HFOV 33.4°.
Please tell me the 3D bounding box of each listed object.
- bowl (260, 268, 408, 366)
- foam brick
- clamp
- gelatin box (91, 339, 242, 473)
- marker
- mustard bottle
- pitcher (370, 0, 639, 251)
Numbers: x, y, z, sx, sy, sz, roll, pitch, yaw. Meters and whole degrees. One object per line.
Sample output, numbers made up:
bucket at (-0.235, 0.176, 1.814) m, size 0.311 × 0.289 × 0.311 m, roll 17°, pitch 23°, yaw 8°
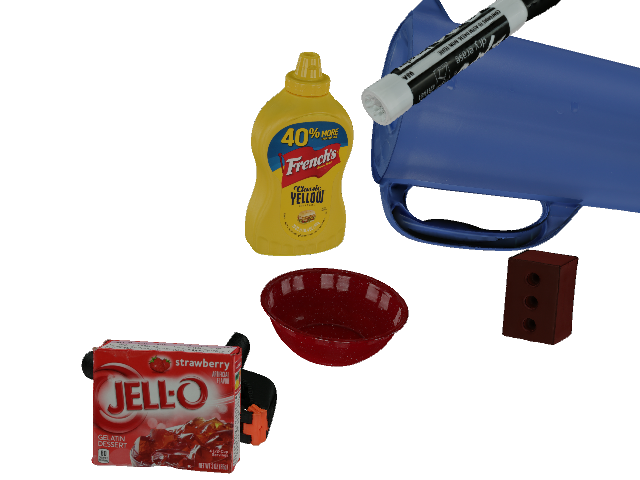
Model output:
bowl at (0.013, 0.090, 1.166) m, size 0.162 × 0.055 × 0.162 m, roll 5°, pitch 26°, yaw -3°
foam brick at (0.206, 0.052, 0.998) m, size 0.053 × 0.078 × 0.051 m, roll 9°, pitch 15°, yaw 30°
clamp at (-0.092, 0.124, 0.932) m, size 0.164 × 0.036 × 0.210 m, roll -8°, pitch 17°, yaw -36°
gelatin box at (-0.093, 0.100, 0.649) m, size 0.089 × 0.073 × 0.030 m, roll 2°, pitch 6°, yaw 7°
marker at (0.069, -0.092, 0.495) m, size 0.121 × 0.020 × 0.020 m, roll -37°, pitch 16°, yaw -22°
mustard bottle at (-0.018, -0.081, 0.997) m, size 0.096 × 0.192 × 0.058 m, roll -5°, pitch 28°, yaw -20°
pitcher at (0.163, -0.080, 0.824) m, size 0.242 × 0.149 × 0.145 m, roll 10°, pitch 43°, yaw -6°
